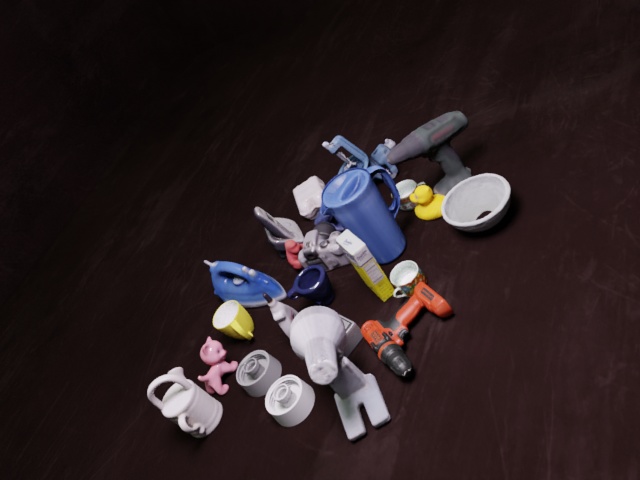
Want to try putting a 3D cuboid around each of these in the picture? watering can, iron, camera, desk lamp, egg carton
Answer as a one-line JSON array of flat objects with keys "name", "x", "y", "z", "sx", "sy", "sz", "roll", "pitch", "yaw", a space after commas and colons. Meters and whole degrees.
[{"name": "watering can", "x": -0.334, "y": 0.383, "z": 1.375, "sx": 0.101, "sy": 0.195, "sz": 0.172, "roll": -48, "pitch": 36, "yaw": -12}, {"name": "iron", "x": -0.218, "y": 0.109, "z": 1.625, "sx": 0.257, "sy": 0.142, "sz": 0.119, "roll": 1, "pitch": 51, "yaw": 43}, {"name": "camera", "x": 0.014, "y": 0.006, "z": 1.568, "sx": 0.142, "sy": 0.101, "sz": 0.137, "roll": -17, "pitch": 40, "yaw": 28}, {"name": "desk lamp", "x": 0.033, "y": 0.261, "z": 1.167, "sx": 0.118, "sy": 0.214, "sz": 0.203, "roll": -34, "pitch": 35, "yaw": 7}, {"name": "egg carton", "x": -0.024, "y": -0.133, "z": 1.785, "sx": 0.107, "sy": 0.070, "sz": 0.150, "roll": -33, "pitch": 35, "yaw": 8}]

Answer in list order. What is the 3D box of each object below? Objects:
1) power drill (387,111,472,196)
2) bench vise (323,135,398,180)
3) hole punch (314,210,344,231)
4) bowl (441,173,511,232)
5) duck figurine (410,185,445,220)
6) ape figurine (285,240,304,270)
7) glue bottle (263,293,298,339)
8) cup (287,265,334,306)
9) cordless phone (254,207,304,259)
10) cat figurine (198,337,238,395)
[{"name": "power drill", "x": 0.297, "y": -0.210, "z": 1.462, "sx": 0.230, "sy": 0.209, "sz": 0.075, "roll": -42, "pitch": 35, "yaw": -5}, {"name": "bench vise", "x": 0.110, "y": -0.238, "z": 1.651, "sx": 0.207, "sy": 0.220, "sz": 0.121, "roll": -47, "pitch": 36, "yaw": -12}, {"name": "hole punch", "x": 0.031, "y": -0.083, "z": 1.660, "sx": 0.100, "sy": 0.091, "sz": 0.109, "roll": -4, "pitch": 48, "yaw": 39}, {"name": "bowl", "x": 0.378, "y": -0.074, "z": 1.356, "sx": 0.167, "sy": 0.075, "sz": 0.167, "roll": -24, "pitch": 38, "yaw": 20}, {"name": "duck figurine", "x": 0.279, "y": -0.104, "z": 1.467, "sx": 0.104, "sy": 0.086, "sz": 0.077, "roll": -6, "pitch": 47, "yaw": 38}, {"name": "ape figurine", "x": -0.067, "y": 0.036, "z": 1.613, "sx": 0.075, "sy": 0.092, "sz": 0.078, "roll": 7, "pitch": 55, "yaw": 46}, {"name": "glue bottle", "x": -0.089, "y": 0.184, "z": 1.397, "sx": 0.037, "sy": 0.174, "sz": 0.078, "roll": -27, "pitch": 37, "yaw": 16}, {"name": "cup", "x": -0.017, "y": 0.132, "z": 1.459, "sx": 0.117, "sy": 0.095, "sz": 0.091, "roll": -35, "pitch": 35, "yaw": 5}, {"name": "cordless phone", "x": -0.135, "y": -0.050, "z": 1.690, "sx": 0.094, "sy": 0.186, "sz": 0.147, "roll": -37, "pitch": 35, "yaw": 2}, {"name": "cat figurine", "x": -0.275, "y": 0.315, "z": 1.465, "sx": 0.067, "sy": 0.118, "sz": 0.128, "roll": -12, "pitch": 43, "yaw": 33}]
